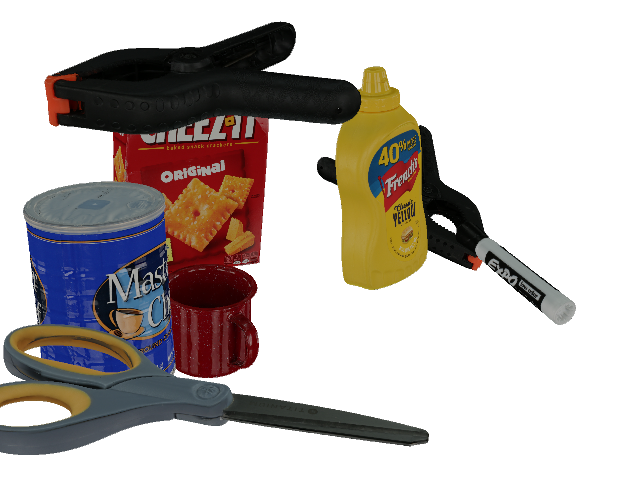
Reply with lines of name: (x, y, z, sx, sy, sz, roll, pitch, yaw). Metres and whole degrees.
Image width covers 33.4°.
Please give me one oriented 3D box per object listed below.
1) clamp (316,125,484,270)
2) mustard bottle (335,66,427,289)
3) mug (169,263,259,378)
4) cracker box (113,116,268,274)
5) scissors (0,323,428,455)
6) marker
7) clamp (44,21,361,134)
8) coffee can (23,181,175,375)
clamp: (0.104, -0.045, 1.196, 0.164, 0.210, 0.036, -15, -37, -27)
mustard bottle: (0.054, -0.059, 0.950, 0.058, 0.192, 0.096, 14, 29, 39)
mug: (-0.100, 0.083, 1.027, 0.117, 0.081, 0.093, 25, 34, 38)
cracker box: (-0.145, -0.071, 1.191, 0.164, 0.214, 0.072, -6, 26, -24)
scissors: (-0.064, 0.077, 0.455, 0.202, 0.016, 0.096, 15, 29, 24)
marker: (0.135, 0.020, 0.758, 0.020, 0.020, 0.121, 0, 29, -33)
clamp: (-0.072, -0.096, 0.620, 0.171, 0.039, 0.120, -3, 25, -12)
coffee can: (-0.165, 0.037, 0.808, 0.103, 0.140, 0.103, -1, 21, 0)
